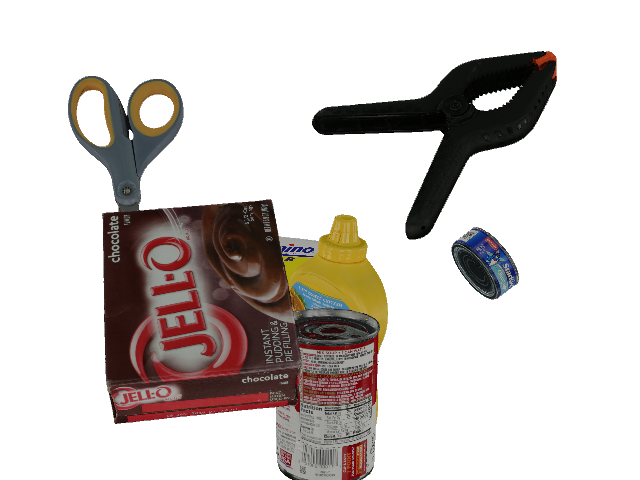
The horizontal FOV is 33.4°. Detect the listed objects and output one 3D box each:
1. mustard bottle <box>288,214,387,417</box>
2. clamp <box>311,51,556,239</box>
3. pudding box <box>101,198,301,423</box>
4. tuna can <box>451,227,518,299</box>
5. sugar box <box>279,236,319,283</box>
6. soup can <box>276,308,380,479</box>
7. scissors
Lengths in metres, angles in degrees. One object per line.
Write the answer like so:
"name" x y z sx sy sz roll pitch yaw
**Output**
"mustard bottle" 0.012 0.071 0.908 0.096 0.192 0.058 22 25 40
"clamp" 0.116 -0.093 0.899 0.210 0.165 0.036 -25 -37 -6
"pudding box" -0.062 0.033 0.531 0.090 0.039 0.113 -5 45 -9
"tuna can" 0.197 0.028 1.283 0.033 0.086 0.086 -36 10 -14
"sugar box" -0.063 0.047 1.137 0.093 0.048 0.176 6 27 17
"soup can" 0.005 0.104 0.712 0.068 0.102 0.068 1 14 0
"scissors" -0.128 -0.047 0.795 0.096 0.202 0.016 -21 -24 -14
